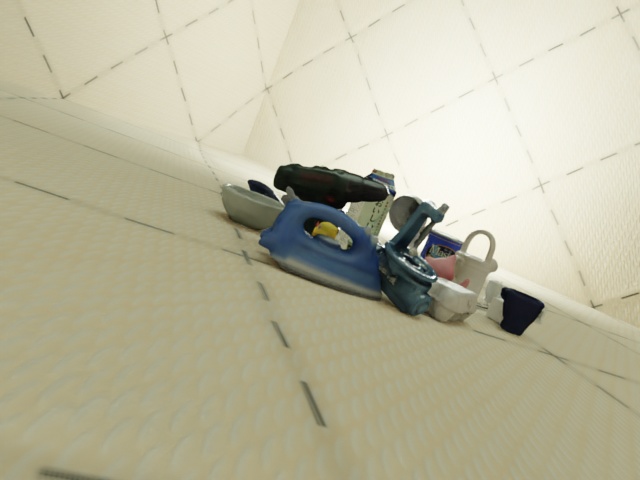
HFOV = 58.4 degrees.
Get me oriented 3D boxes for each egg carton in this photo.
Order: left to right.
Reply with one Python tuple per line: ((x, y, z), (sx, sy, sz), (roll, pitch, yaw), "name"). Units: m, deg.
((0.260, 0.124, 1.184), (0.107, 0.069, 0.151), (27, 9, 32), "egg carton")

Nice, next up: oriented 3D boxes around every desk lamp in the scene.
((0.287, -0.035, 1.796), (0.117, 0.213, 0.204), (26, 9, 30), "desk lamp")

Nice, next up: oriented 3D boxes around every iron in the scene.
((0.021, 0.007, 1.068), (0.258, 0.141, 0.118), (21, 8, -8), "iron")

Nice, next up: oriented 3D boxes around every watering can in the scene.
((0.404, 0.065, 1.517), (0.100, 0.194, 0.173), (26, 9, 28), "watering can")

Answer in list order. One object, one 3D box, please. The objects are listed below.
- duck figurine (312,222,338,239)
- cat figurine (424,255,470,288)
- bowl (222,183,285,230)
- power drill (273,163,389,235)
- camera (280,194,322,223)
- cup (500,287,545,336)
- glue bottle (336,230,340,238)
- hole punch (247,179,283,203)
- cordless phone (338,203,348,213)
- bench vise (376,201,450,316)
((0.012, 0.004, 1.258), (0.104, 0.086, 0.078), (24, 8, 16), "duck figurine")
((0.287, 0.091, 1.307), (0.067, 0.118, 0.127), (15, 10, -39), "cat figurine")
((-0.159, -0.069, 1.330), (0.167, 0.075, 0.167), (21, 8, -3), "bowl")
((0.001, -0.053, 1.166), (0.229, 0.208, 0.075), (21, 8, -4), "power drill")
((-0.033, -0.083, 1.665), (0.136, 0.101, 0.144), (25, 9, 24), "camera")
((0.447, 0.165, 1.322), (0.092, 0.095, 0.117), (17, 9, -30), "cup")
((0.085, -0.054, 1.532), (0.037, 0.173, 0.078), (23, 8, 11), "glue bottle")
((-0.151, -0.108, 1.556), (0.108, 0.091, 0.101), (28, 10, 36), "hole punch")
((0.058, -0.118, 1.836), (0.094, 0.185, 0.148), (23, 8, 8), "cordless phone")
((0.149, 0.010, 1.102), (0.206, 0.220, 0.122), (25, 9, 24), "bench vise")
